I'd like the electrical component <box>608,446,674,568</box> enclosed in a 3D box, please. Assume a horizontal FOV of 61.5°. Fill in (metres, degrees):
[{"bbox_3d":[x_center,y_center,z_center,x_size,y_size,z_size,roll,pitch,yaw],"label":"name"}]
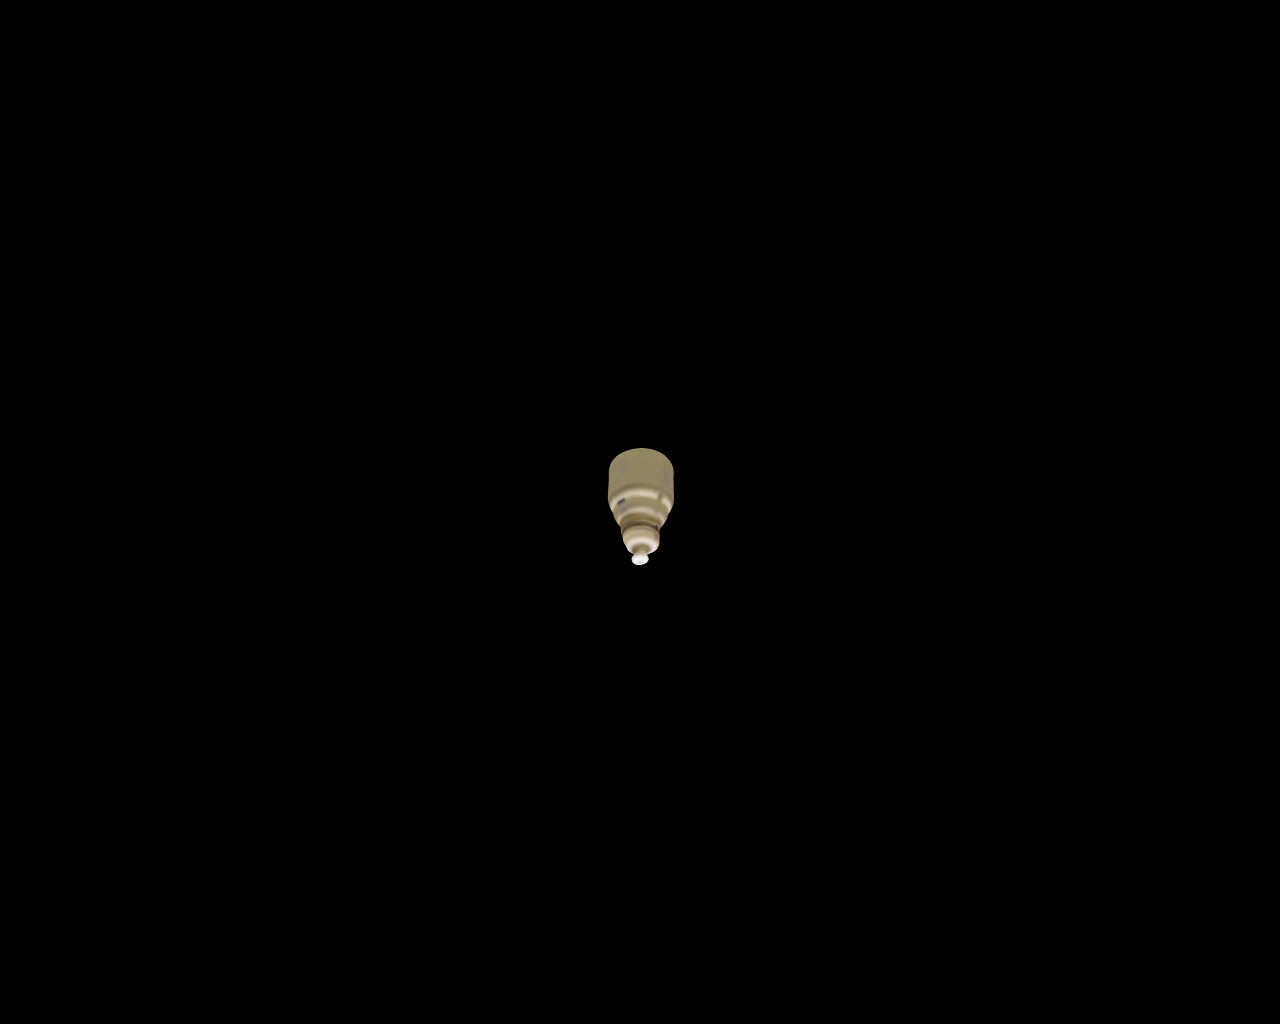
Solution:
[{"bbox_3d":[0.001,-0.003,0.650,0.040,0.078,0.040,0,-34,0],"label":"electrical component"}]
